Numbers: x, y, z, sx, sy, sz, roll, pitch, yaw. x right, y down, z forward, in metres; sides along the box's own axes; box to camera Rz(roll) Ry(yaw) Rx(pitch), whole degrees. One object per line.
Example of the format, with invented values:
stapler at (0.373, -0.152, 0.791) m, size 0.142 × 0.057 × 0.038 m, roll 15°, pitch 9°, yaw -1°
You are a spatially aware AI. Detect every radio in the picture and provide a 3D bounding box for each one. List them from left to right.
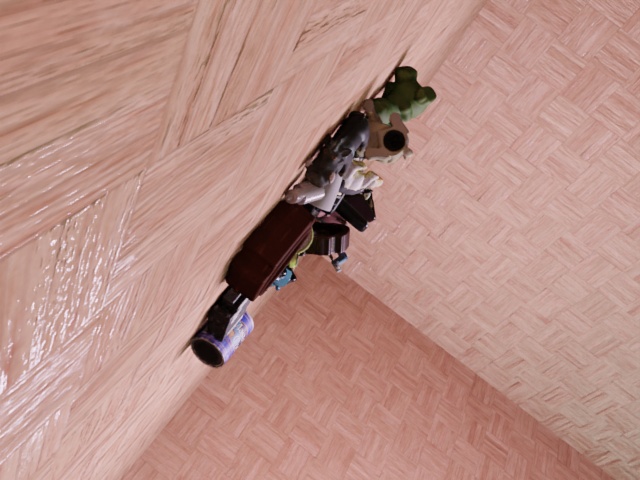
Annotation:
radio at (0.114, -0.140, 1.660) m, size 0.073 × 0.131 × 0.230 m, roll -24°, pitch -157°, yaw 15°

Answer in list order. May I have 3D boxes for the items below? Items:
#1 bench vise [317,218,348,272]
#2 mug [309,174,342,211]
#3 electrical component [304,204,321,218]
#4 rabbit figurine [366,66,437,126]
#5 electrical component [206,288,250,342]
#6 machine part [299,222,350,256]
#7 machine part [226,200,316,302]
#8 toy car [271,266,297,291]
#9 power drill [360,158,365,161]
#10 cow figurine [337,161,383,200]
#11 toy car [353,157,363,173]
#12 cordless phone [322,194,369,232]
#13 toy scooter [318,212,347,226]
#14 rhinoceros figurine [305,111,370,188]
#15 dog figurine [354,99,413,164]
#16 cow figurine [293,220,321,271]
bench vise at (0.029, -0.008, 1.784) m, size 0.224 × 0.241 × 0.128 m, roll -29°, pitch 156°, yaw 1°
mug at (0.004, -0.130, 1.205) m, size 0.107 × 0.081 × 0.109 m, roll -65°, pitch 160°, yaw 7°
electrical component at (-0.034, -0.067, 1.413) m, size 0.075 × 0.048 × 0.119 m, roll -56°, pitch 166°, yaw -3°
rabbit figurine at (0.169, -0.331, 1.322) m, size 0.170 × 0.121 × 0.159 m, roll -30°, pitch 173°, yaw -31°
electrical component at (-0.218, 0.166, 1.309) m, size 0.115 × 0.058 × 0.134 m, roll -53°, pitch 172°, yaw -48°
machine part at (-0.003, -0.004, 1.449) m, size 0.179 × 0.180 × 0.056 m, roll -48°, pitch 140°, yaw -68°
machine part at (-0.103, 0.023, 1.145) m, size 0.201 × 0.087 × 0.201 m, roll -52°, pitch 180°, yaw -30°
toy car at (-0.130, 0.077, 1.326) m, size 0.103 × 0.109 × 0.161 m, roll -35°, pitch 170°, yaw 4°
power drill at (0.173, -0.321, 1.608) m, size 0.232 × 0.086 × 0.207 m, roll -47°, pitch 173°, yaw -14°
cow figurine at (0.089, -0.141, 1.311) m, size 0.167 × 0.068 × 0.098 m, roll 17°, pitch 113°, yaw -53°
toy car at (0.088, -0.220, 1.468) m, size 0.056 × 0.073 × 0.201 m, roll -8°, pitch 180°, yaw 4°
cordless phone at (0.068, -0.105, 1.444) m, size 0.089 × 0.184 × 0.146 m, roll -46°, pitch 174°, yaw -37°
toy scooter at (0.039, -0.098, 1.639) m, size 0.075 × 0.135 × 0.184 m, roll -56°, pitch 178°, yaw 32°
rhinoceros figurine at (0.039, -0.176, 1.081) m, size 0.190 × 0.073 × 0.112 m, roll -52°, pitch 179°, yaw -24°
dog figurine at (0.135, -0.221, 1.258) m, size 0.121 × 0.172 × 0.190 m, roll -42°, pitch 170°, yaw -2°
cow figurine at (-0.081, 0.016, 1.677) m, size 0.195 × 0.085 × 0.127 m, roll -56°, pitch 178°, yaw -36°
